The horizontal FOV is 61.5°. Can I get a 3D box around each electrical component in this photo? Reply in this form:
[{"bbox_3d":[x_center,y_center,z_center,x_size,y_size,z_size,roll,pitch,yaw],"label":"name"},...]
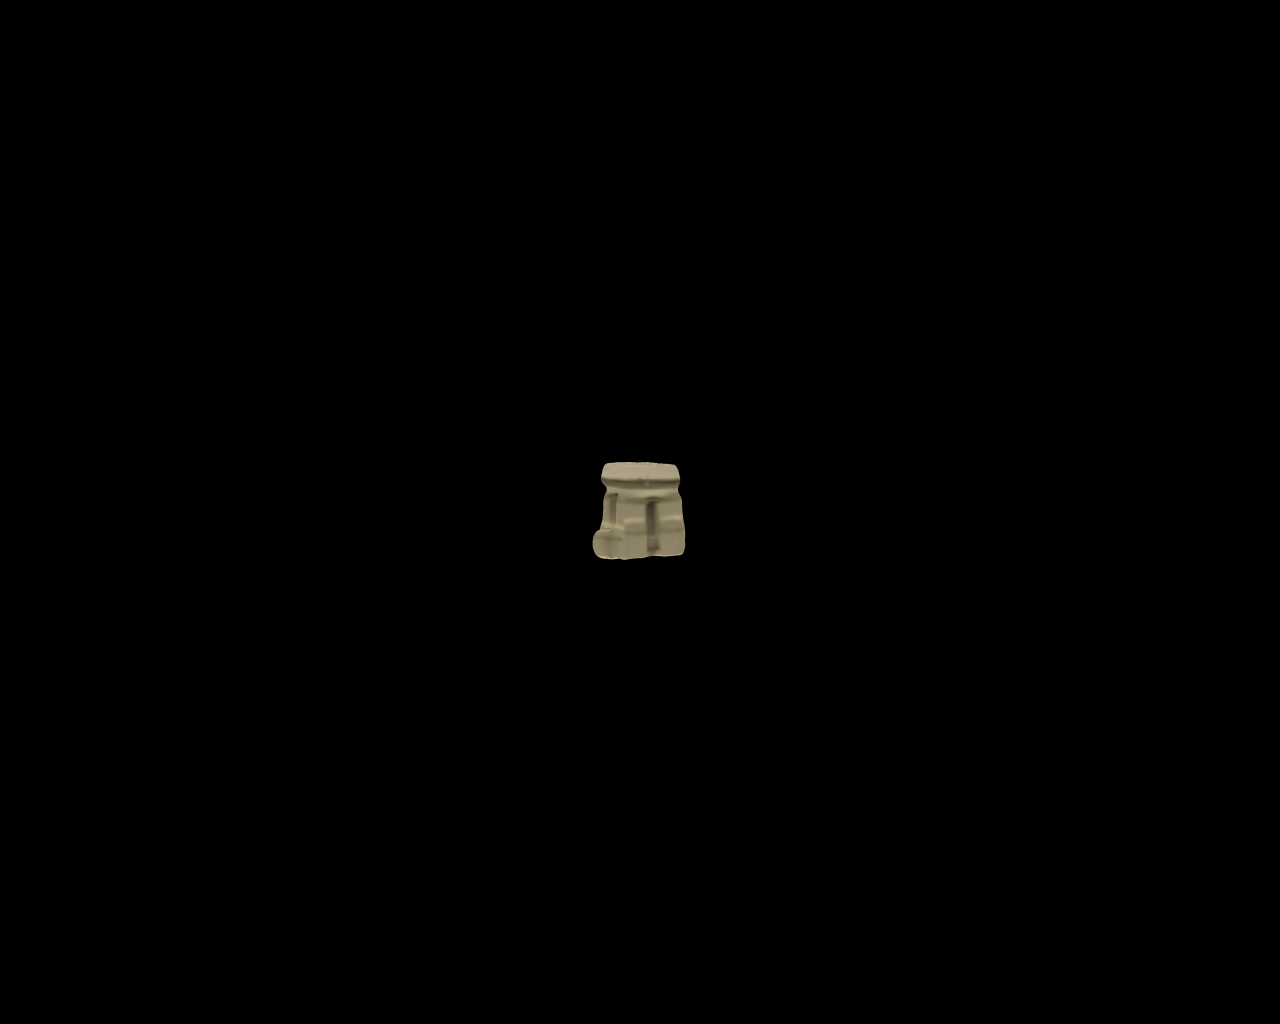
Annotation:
[{"bbox_3d":[0.001,-0.003,0.650,0.066,0.055,0.048,-3,8,-26],"label":"electrical component"}]
